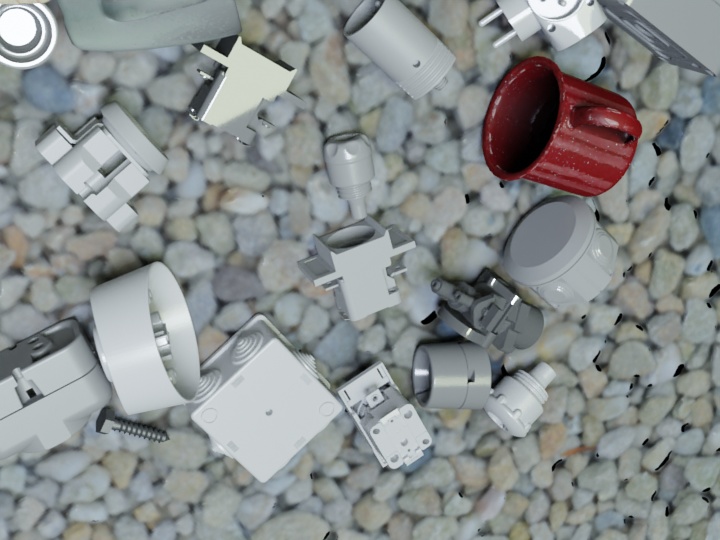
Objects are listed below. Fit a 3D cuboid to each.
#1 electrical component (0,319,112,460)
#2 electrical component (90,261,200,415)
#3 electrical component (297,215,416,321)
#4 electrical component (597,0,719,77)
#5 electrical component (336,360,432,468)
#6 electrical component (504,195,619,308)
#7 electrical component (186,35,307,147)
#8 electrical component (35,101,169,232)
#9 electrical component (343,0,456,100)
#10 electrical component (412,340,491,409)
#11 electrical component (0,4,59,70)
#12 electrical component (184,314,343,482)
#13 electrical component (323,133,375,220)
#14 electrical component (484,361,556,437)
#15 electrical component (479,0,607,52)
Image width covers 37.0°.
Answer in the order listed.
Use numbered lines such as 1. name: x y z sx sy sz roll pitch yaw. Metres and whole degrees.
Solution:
1. electrical component: -0.222 0.084 0.736 0.095 0.054 0.059 -28 114 -11
2. electrical component: -0.145 0.047 0.732 0.064 0.099 0.099 -17 112 -9
3. electrical component: 0.000 0.000 0.799 0.081 0.042 0.063 -21 114 -13
4. electrical component: 0.228 -0.201 0.801 0.113 0.078 0.057 29 98 -26
5. electrical component: 0.022 0.117 0.832 0.042 0.064 0.081 -34 115 -9
6. electrical component: 0.156 -0.014 0.833 0.051 0.080 0.080 39 91 -31
7. electrical component: -0.082 -0.122 0.730 0.081 0.042 0.063 27 97 -25
8. electrical component: -0.164 -0.073 0.706 0.057 0.058 0.078 -41 116 -1
9. electrical component: 0.032 -0.156 0.761 0.081 0.043 0.043 38 91 -26
10. electrical component: 0.071 0.083 0.845 0.047 0.055 0.055 0 107 -16
11. electrical component: -0.212 -0.149 0.665 0.045 0.055 0.045 -6 109 -19
12. electrical component: -0.073 0.097 0.798 0.100 0.048 0.099 -43 116 -3
13. electrical component: -0.006 -0.067 0.780 0.035 0.035 0.061 -18 114 -15
14. electrical component: 0.134 0.102 0.881 0.062 0.048 0.048 -44 116 -11
15. electrical component: 0.125 -0.192 0.780 0.079 0.044 0.077 -33 102 13
